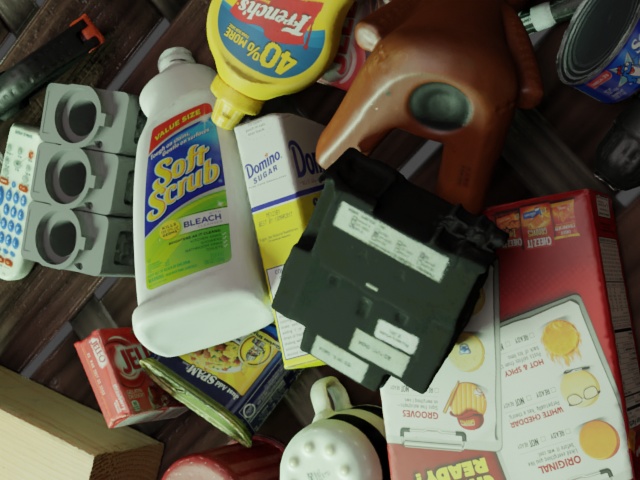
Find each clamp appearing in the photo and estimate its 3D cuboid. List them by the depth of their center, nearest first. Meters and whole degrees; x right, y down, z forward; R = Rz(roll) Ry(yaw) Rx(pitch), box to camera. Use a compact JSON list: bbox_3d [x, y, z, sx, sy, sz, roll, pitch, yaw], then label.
[{"bbox_3d":[-0.276,-0.123,0.929,0.210,0.164,0.036,-37,102,2],"label":"clamp"}]

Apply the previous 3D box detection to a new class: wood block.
[{"bbox_3d":[-0.244,0.179,0.895,0.206,0.090,0.091,18,96,30],"label":"wood block"}]

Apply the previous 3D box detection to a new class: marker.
[{"bbox_3d":[0.131,-0.147,0.738,0.121,0.020,0.020,-16,80,28],"label":"marker"}]

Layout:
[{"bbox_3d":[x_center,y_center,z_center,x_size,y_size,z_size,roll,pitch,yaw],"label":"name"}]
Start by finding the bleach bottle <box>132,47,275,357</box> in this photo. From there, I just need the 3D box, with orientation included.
[{"bbox_3d":[-0.102,-0.043,0.810,0.102,0.068,0.251,-18,58,7],"label":"bleach bottle"}]

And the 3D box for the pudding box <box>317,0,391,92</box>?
[{"bbox_3d":[0.035,-0.163,0.782,0.090,0.039,0.113,23,99,29],"label":"pudding box"}]

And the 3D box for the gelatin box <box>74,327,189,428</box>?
[{"bbox_3d":[-0.143,0.106,0.841,0.030,0.089,0.073,-32,73,24],"label":"gelatin box"}]

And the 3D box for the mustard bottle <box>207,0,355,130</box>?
[{"bbox_3d":[-0.026,-0.163,0.758,0.096,0.058,0.192,32,110,1],"label":"mustard bottle"}]

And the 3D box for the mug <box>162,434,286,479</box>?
[{"bbox_3d":[-0.072,0.207,0.800,0.093,0.081,0.117,26,100,28],"label":"mug"}]

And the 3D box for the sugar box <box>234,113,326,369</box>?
[{"bbox_3d":[-0.005,0.001,0.766,0.048,0.093,0.176,-15,81,26],"label":"sugar box"}]

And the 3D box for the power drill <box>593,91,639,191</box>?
[{"bbox_3d":[0.279,-0.064,0.628,0.188,0.057,0.185,44,108,24],"label":"power drill"}]

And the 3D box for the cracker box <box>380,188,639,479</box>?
[{"bbox_3d":[0.123,0.086,0.702,0.164,0.072,0.214,-11,83,30],"label":"cracker box"}]

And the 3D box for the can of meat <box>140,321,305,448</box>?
[{"bbox_3d":[-0.069,0.091,0.800,0.102,0.057,0.084,30,70,25],"label":"can of meat"}]

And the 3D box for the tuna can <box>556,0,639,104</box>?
[{"bbox_3d":[0.188,-0.129,0.669,0.033,0.086,0.086,25,103,-16],"label":"tuna can"}]
